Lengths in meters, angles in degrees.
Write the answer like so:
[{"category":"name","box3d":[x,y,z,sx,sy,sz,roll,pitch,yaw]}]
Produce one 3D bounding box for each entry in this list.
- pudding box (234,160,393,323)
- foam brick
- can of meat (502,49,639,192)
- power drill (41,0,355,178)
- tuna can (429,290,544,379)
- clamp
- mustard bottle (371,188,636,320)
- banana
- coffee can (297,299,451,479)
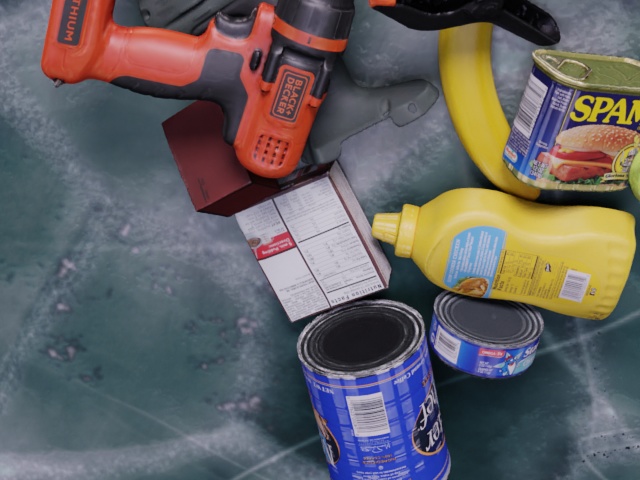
[{"category":"pudding box","box3d":[-0.006,0.001,0.850,0.090,0.039,0.113,-21,112,17]},{"category":"foam brick","box3d":[-0.075,-0.063,0.805,0.053,0.051,0.078,-26,78,20]},{"category":"can of meat","box3d":[0.186,-0.083,0.753,0.102,0.057,0.084,1,122,-24]},{"category":"power drill","box3d":[-0.075,-0.144,0.689,0.187,0.057,0.185,17,115,-7]},{"category":"tuna can","box3d":[0.129,0.071,0.835,0.086,0.086,0.034,10,119,4]},{"category":"clamp","box3d":[0.108,-0.159,0.690,0.171,0.039,0.120,-5,152,-9]},{"category":"mustard bottle","box3d":[0.135,0.006,0.815,0.191,0.058,0.096,10,140,5]},{"category":"banana","box3d":[0.122,-0.115,0.773,0.070,0.037,0.198,-3,115,9]},{"category":"coffee can","box3d":[0.045,0.134,0.863,0.103,0.102,0.140,-7,119,12]}]
